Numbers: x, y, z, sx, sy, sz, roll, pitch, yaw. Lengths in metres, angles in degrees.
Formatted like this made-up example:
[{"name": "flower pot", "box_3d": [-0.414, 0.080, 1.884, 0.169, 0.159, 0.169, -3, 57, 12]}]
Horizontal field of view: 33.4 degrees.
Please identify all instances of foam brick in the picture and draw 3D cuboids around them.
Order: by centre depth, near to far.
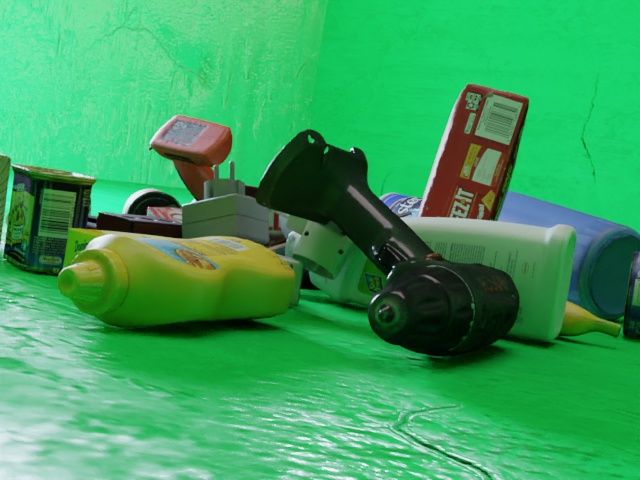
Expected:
[{"name": "foam brick", "box_3d": [-0.160, 0.005, 0.972, 0.053, 0.051, 0.078, 12, 5, 40]}]

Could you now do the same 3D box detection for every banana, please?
[{"name": "banana", "box_3d": [0.198, 0.066, 1.015, 0.069, 0.037, 0.198, 27, -2, -23]}]

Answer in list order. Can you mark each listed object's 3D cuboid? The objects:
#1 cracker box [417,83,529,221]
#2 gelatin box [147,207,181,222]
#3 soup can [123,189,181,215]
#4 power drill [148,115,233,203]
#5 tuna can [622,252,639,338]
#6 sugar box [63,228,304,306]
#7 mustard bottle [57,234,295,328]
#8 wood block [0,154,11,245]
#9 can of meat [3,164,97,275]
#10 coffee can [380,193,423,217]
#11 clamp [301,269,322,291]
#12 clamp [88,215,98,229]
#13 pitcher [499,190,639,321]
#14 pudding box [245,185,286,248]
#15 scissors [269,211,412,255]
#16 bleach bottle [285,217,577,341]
[{"name": "cracker box", "box_3d": [0.152, -0.043, 1.096, 0.072, 0.164, 0.213, 18, -12, 10]}, {"name": "gelatin box", "box_3d": [-0.126, -0.002, 1.075, 0.073, 0.030, 0.089, 0, 28, -35]}, {"name": "soup can", "box_3d": [-0.197, -0.026, 1.256, 0.068, 0.068, 0.102, 8, 3, -13]}, {"name": "power drill", "box_3d": [-0.110, -0.054, 1.260, 0.185, 0.057, 0.187, 15, -36, 35]}, {"name": "tuna can", "box_3d": [0.319, 0.055, 1.046, 0.034, 0.086, 0.086, 8, 3, 18]}, {"name": "sugar box", "box_3d": [-0.109, 0.022, 0.876, 0.175, 0.048, 0.094, 4, 5, -40]}, {"name": "mustard bottle", "box_3d": [-0.103, 0.026, 0.716, 0.096, 0.058, 0.191, 18, 8, 28]}, {"name": "wood block", "box_3d": [-0.376, -0.052, 1.067, 0.090, 0.091, 0.206, 7, 4, -27]}, {"name": "can of meat", "box_3d": [-0.234, -0.018, 0.914, 0.057, 0.084, 0.102, 7, 4, -29]}, {"name": "coffee can", "box_3d": [0.144, -0.004, 1.426, 0.141, 0.103, 0.102, 12, 5, 42]}, {"name": "clamp", "box_3d": [0.055, 0.040, 1.044, 0.210, 0.036, 0.164, 6, 3, 18]}, {"name": "clamp", "box_3d": [-0.198, -0.001, 1.114, 0.171, 0.039, 0.120, 3, 6, -40]}, {"name": "pitcher", "box_3d": [0.255, 0.013, 1.252, 0.149, 0.145, 0.243, -30, 24, -23]}, {"name": "pudding box", "box_3d": [-0.052, -0.012, 1.189, 0.113, 0.090, 0.039, 8, 3, -17]}, {"name": "scissors", "box_3d": [-0.008, 0.001, 1.144, 0.201, 0.016, 0.096, -17, 2, -24]}, {"name": "bleach bottle", "box_3d": [0.090, 0.018, 0.937, 0.251, 0.102, 0.068, 10, 6, 21]}]
